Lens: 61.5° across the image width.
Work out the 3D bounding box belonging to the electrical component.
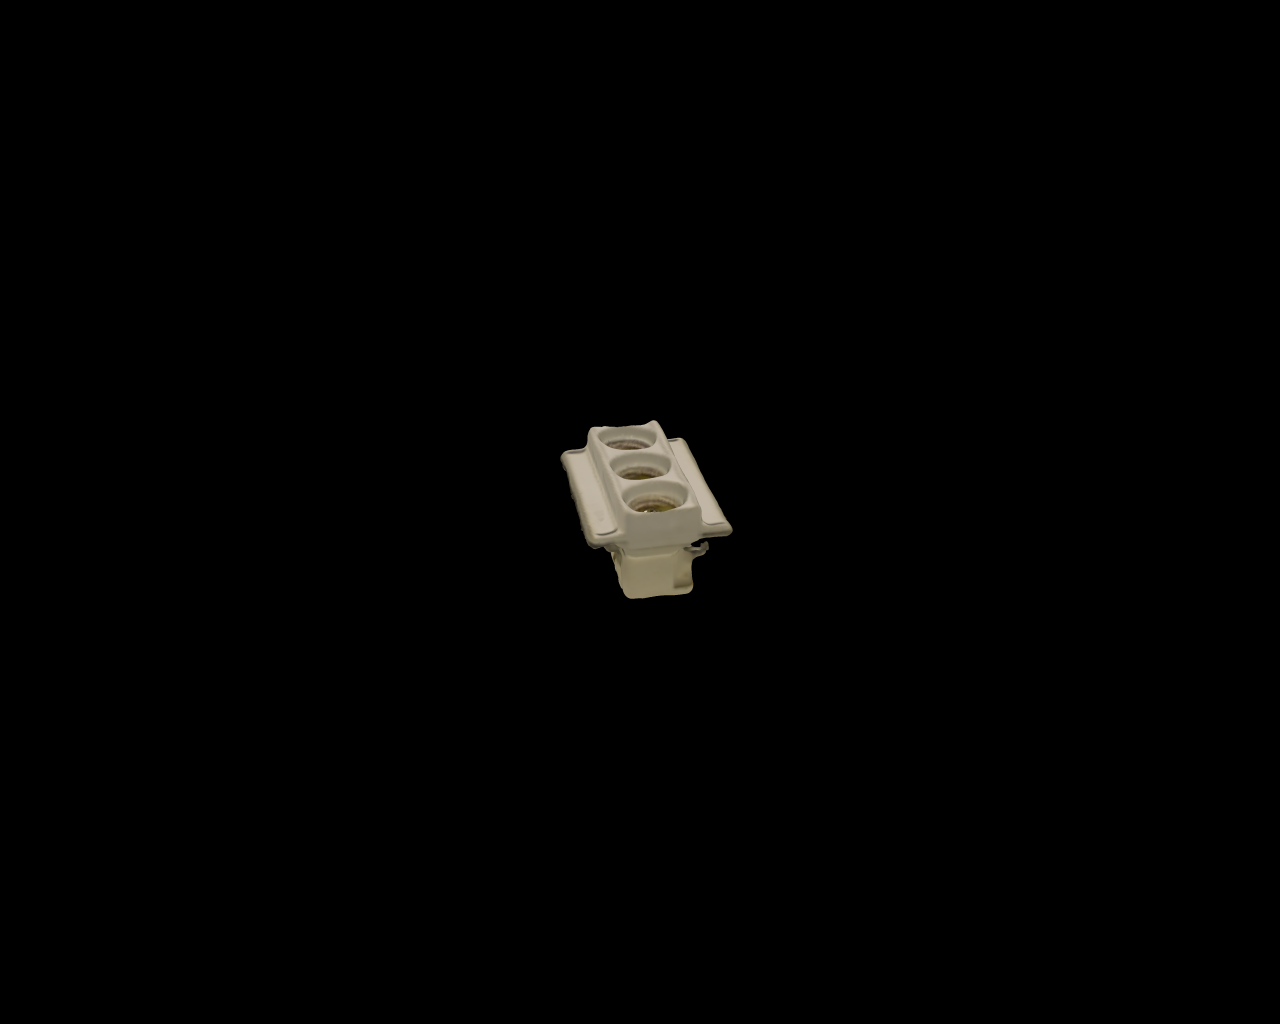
[{"bbox_3d":[0.001,-0.003,0.650,0.079,0.063,0.121,-5,29,-10],"label":"electrical component"}]
